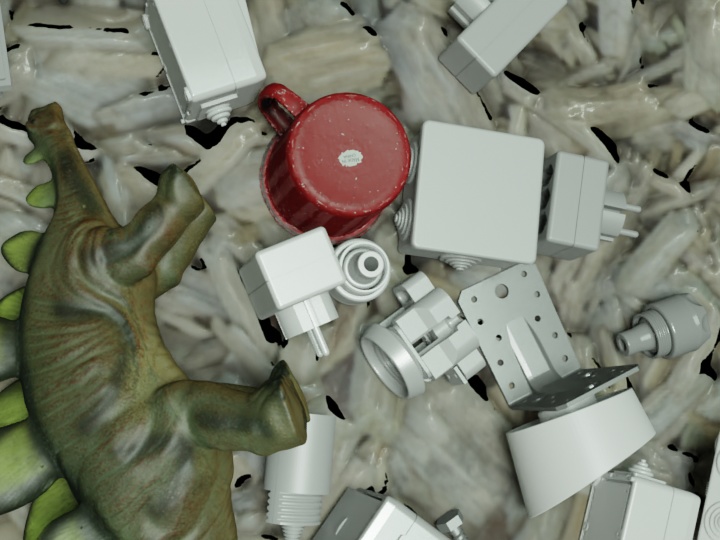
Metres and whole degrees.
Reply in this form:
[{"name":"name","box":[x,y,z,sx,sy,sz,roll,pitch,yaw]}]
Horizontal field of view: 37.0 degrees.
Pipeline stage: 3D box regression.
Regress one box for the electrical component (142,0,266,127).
[{"name":"electrical component","box":[-0.098,-0.142,0.710,0.061,0.062,0.096,-21,88,-15]}]

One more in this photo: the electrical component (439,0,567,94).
[{"name":"electrical component","box":[0.089,-0.185,0.768,0.076,0.047,0.083,45,75,-5]}]

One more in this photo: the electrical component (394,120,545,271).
[{"name":"electrical component","box":[0.075,-0.050,0.747,0.100,0.048,0.099,8,81,-13]}]

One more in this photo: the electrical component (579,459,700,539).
[{"name":"electrical component","box":[0.193,0.180,0.739,0.061,0.062,0.096,18,79,-11]}]

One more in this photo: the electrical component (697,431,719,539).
[{"name":"electrical component","box":[0.271,0.161,0.745,0.048,0.100,0.099,9,78,29]}]

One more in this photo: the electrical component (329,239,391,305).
[{"name":"electrical component","box":[0.000,0.000,0.715,0.043,0.062,0.043,2,82,-13]}]

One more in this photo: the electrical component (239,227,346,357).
[{"name":"electrical component","box":[-0.038,0.021,0.692,0.047,0.083,0.075,-23,89,-15]}]

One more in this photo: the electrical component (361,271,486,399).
[{"name":"electrical component","box":[0.038,0.050,0.721,0.057,0.058,0.078,-35,93,-18]}]

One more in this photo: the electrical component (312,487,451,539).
[{"name":"electrical component","box":[0.011,0.177,0.677,0.061,0.096,0.061,38,76,-6]}]

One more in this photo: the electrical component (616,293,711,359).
[{"name":"electrical component","box":[0.215,0.044,0.772,0.062,0.043,0.043,-18,87,-13]}]

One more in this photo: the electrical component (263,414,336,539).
[{"name":"electrical component","box":[-0.040,0.134,0.698,0.043,0.043,0.081,7,81,-13]}]

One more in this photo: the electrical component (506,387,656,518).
[{"name":"electrical component","box":[0.148,0.119,0.720,0.099,0.099,0.064,-18,82,-15]}]

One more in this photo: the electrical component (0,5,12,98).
[{"name":"electrical component","box":[-0.259,-0.149,0.656,0.079,0.063,0.121,-9,66,-15]}]

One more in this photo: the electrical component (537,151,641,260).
[{"name":"electrical component","box":[0.164,-0.041,0.767,0.077,0.047,0.065,11,80,-10]}]
